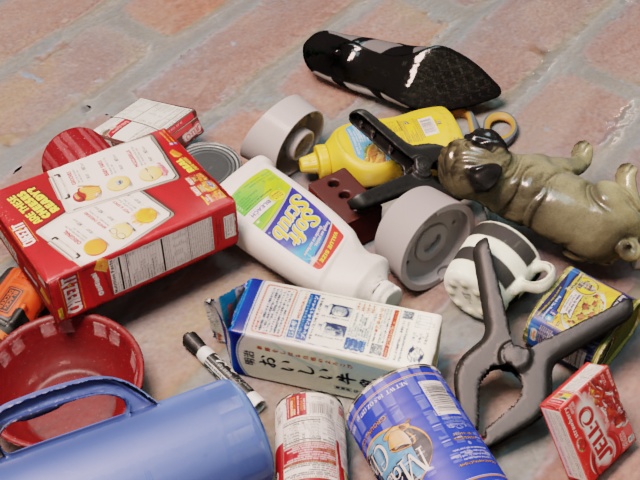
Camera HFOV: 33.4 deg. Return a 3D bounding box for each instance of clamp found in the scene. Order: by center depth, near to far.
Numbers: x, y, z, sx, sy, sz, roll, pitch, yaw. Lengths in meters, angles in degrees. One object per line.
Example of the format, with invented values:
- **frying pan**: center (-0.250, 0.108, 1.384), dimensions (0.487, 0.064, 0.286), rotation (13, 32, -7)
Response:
- **clamp**: center (0.182, 0.106, 1.036), dimensions (0.165, 0.036, 0.210), rotation (31, 79, 19)
- **clamp**: center (0.102, -0.086, 1.196), dimensions (0.171, 0.039, 0.120), rotation (3, 75, -27)

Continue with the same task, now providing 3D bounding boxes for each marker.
- **marker**: center (-0.100, 0.133, 1.083), dimensions (0.020, 0.020, 0.121), rotation (-34, 55, -26)

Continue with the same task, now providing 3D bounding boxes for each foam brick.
- **foam brick**: center (0.028, -0.034, 1.208), dimensions (0.053, 0.051, 0.078), rotation (-27, 53, -21)

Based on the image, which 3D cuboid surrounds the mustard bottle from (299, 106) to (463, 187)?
- **mustard bottle**: center (0.070, -0.105, 1.267), dimensions (0.191, 0.058, 0.096), rotation (-11, 47, -9)

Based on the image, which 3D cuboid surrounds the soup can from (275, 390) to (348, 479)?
- **soup can**: center (-0.008, 0.199, 0.987), dimensions (0.068, 0.068, 0.102), rotation (-2, 47, -1)

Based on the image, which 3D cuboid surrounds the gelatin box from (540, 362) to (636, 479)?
- **gelatin box**: center (0.251, 0.171, 0.993), dimensions (0.073, 0.089, 0.030), rotation (-34, 19, -28)

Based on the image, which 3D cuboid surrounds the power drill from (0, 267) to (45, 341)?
- **power drill**: center (-0.393, 0.079, 1.118), dimensions (0.188, 0.057, 0.184), rotation (16, 48, 12)

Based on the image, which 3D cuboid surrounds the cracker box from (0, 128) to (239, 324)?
- **cracker box**: center (-0.217, -0.020, 1.130), dimensions (0.213, 0.072, 0.164), rotation (-25, 47, -23)

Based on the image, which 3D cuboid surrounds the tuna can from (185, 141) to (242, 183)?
- **tuna can**: center (-0.134, -0.076, 1.263), dimensions (0.086, 0.034, 0.086), rotation (-1, 48, 1)

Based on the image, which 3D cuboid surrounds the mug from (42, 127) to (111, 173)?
- **mug**: center (-0.277, -0.069, 1.235), dimensions (0.117, 0.093, 0.082), rotation (-51, 51, 6)

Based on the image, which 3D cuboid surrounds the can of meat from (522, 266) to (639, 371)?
- **can of meat**: center (0.268, 0.084, 1.091), dimensions (0.084, 0.057, 0.102), rotation (29, 55, 27)

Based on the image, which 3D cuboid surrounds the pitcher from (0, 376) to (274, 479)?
- **pitcher**: center (-0.172, 0.204, 0.941), dimensions (0.242, 0.149, 0.145), rotation (-21, 51, -21)

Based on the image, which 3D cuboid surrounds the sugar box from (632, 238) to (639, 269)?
- **sugar box**: center (0.429, -0.015, 1.152), dimensions (0.176, 0.093, 0.048), rotation (0, 47, 1)

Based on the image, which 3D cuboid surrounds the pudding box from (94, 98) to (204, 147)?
- **pudding box**: center (-0.210, -0.129, 1.290), dimensions (0.114, 0.039, 0.089), rotation (19, 48, 41)

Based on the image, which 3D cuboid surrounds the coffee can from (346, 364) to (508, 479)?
- **coffee can**: center (0.098, 0.198, 0.962), dimensions (0.102, 0.103, 0.140), rotation (-19, 50, -15)

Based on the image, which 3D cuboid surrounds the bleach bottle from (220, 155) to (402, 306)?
- **bleach bottle**: center (-0.008, 0.001, 1.148), dimensions (0.102, 0.068, 0.251), rotation (-41, 52, -23)

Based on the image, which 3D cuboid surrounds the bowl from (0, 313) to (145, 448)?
- **bowl**: center (-0.249, 0.149, 1.048), dimensions (0.162, 0.055, 0.162), rotation (-1, 48, 1)

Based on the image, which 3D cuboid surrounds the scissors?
- **scissors**: center (0.213, -0.095, 1.282), dimensions (0.096, 0.016, 0.202), rotation (-13, 49, -9)
